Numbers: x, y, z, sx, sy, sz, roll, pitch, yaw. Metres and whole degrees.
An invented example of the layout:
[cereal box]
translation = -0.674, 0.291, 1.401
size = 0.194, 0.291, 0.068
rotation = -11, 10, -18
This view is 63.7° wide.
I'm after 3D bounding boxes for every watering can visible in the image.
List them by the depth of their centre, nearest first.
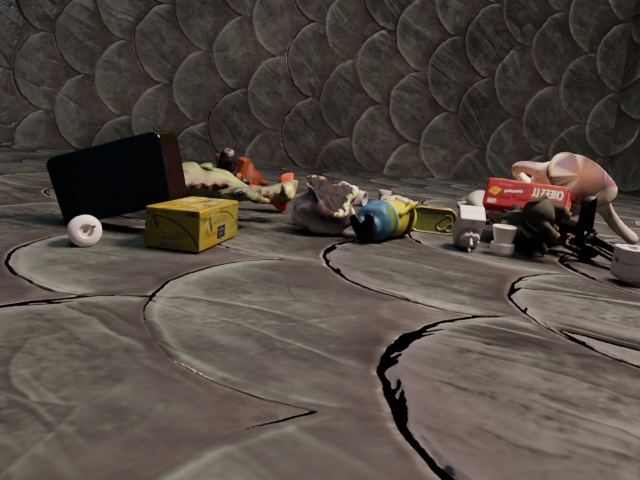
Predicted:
[watering can]
translation = 0.616, -0.098, 1.199
size = 0.349, 0.104, 0.223
rotation = 31, -2, 10

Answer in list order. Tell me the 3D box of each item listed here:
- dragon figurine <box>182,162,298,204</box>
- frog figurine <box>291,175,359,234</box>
[dragon figurine]
translation = -0.219, -0.108, 1.046
size = 0.411, 0.122, 0.243
rotation = -4, 6, -43
[frog figurine]
translation = 0.003, -0.054, 1.082
size = 0.138, 0.124, 0.156
rotation = -9, -22, -24
